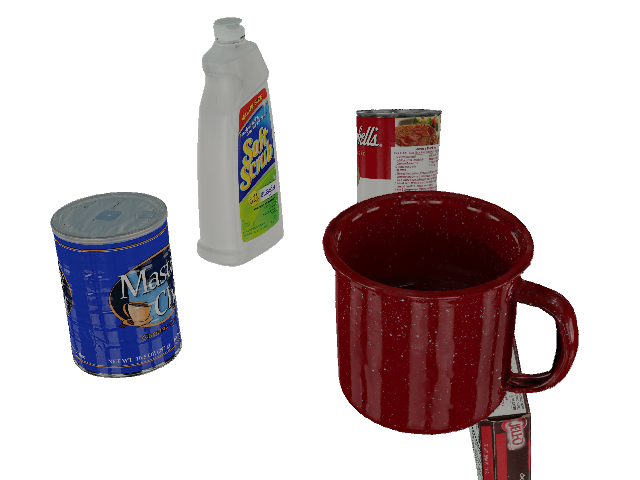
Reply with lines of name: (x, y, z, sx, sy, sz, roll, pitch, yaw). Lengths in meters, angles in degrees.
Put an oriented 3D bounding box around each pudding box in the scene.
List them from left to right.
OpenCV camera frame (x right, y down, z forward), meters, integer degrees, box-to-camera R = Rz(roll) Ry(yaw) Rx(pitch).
pudding box: (0.120, 0.106, 0.737, 0.039, 0.090, 0.113, -7, 42, 2)

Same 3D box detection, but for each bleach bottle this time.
bleach bottle: (-0.092, -0.106, 1.124, 0.068, 0.251, 0.102, 15, 32, 33)

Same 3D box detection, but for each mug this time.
mug: (0.059, 0.036, 0.486, 0.117, 0.081, 0.093, 12, 33, 22)

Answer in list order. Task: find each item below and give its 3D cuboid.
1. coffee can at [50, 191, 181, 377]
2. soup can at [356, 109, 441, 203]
coffee can: (-0.184, 0.039, 0.975, 0.103, 0.140, 0.103, -2, 25, 1)
soup can: (0.063, -0.053, 0.856, 0.068, 0.102, 0.068, -1, 10, 0)
